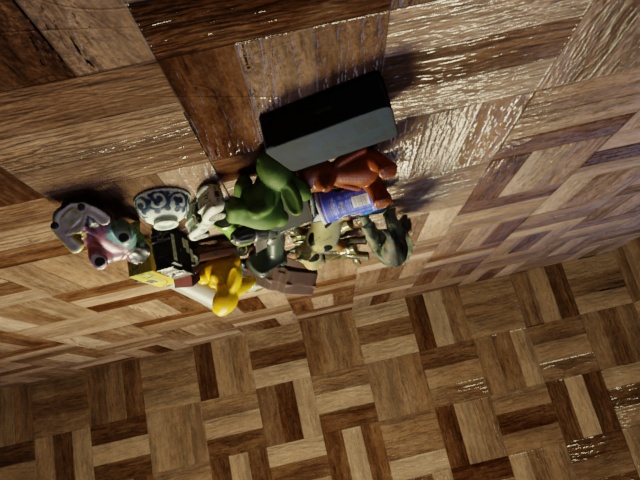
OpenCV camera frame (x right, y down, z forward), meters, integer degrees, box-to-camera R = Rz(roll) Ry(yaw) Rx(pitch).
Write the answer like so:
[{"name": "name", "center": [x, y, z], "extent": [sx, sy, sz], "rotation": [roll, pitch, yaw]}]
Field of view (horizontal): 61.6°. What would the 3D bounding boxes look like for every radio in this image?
[{"name": "radio", "center": [0.021, -0.204, 0.963], "extent": [0.230, 0.073, 0.131], "rotation": [-16, 164, 15]}]

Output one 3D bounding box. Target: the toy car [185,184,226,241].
[{"name": "toy car", "center": [-0.264, -0.060, 1.213], "extent": [0.056, 0.073, 0.202], "rotation": [-6, 163, -34]}]

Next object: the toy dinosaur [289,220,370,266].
[{"name": "toy dinosaur", "center": [0.018, 0.014, 1.626], "extent": [0.199, 0.105, 0.470], "rotation": [-15, 156, 20]}]

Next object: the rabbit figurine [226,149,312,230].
[{"name": "rabbit figurine", "center": [-0.101, -0.100, 1.090], "extent": [0.159, 0.121, 0.170], "rotation": [26, 131, 0]}]

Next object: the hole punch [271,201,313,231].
[{"name": "hole punch", "center": [-0.081, -0.098, 1.241], "extent": [0.142, 0.092, 0.115], "rotation": [-12, 134, 6]}]

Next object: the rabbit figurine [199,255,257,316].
[{"name": "rabbit figurine", "center": [-0.259, 0.131, 1.523], "extent": [0.162, 0.173, 0.121], "rotation": [-25, 137, 24]}]

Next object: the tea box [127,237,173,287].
[{"name": "tea box", "center": [-0.446, 0.062, 1.440], "extent": [0.068, 0.098, 0.169], "rotation": [-15, 166, 6]}]

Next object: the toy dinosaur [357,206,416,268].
[{"name": "toy dinosaur", "center": [0.195, 0.010, 1.491], "extent": [0.131, 0.192, 0.405], "rotation": [-29, -171, 14]}]

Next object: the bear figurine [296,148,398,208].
[{"name": "bear figurine", "center": [0.046, -0.133, 1.132], "extent": [0.196, 0.132, 0.120], "rotation": [-11, 134, -20]}]

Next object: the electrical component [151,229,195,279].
[{"name": "electrical component", "center": [-0.374, 0.036, 1.376], "extent": [0.058, 0.115, 0.134], "rotation": [-14, 162, 10]}]

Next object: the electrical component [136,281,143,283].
[{"name": "electrical component", "center": [-0.515, 0.101, 1.604], "extent": [0.075, 0.048, 0.119], "rotation": [1, 157, -37]}]

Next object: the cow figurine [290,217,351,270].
[{"name": "cow figurine", "center": [-0.003, -0.004, 1.448], "extent": [0.127, 0.086, 0.194], "rotation": [4, 117, -24]}]

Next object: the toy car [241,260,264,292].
[{"name": "toy car", "center": [-0.224, 0.124, 1.805], "extent": [0.161, 0.103, 0.109], "rotation": [4, 157, -41]}]

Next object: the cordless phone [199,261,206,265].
[{"name": "cordless phone", "center": [-0.334, 0.077, 1.630], "extent": [0.147, 0.089, 0.184], "rotation": [-16, 144, 12]}]

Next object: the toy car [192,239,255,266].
[{"name": "toy car", "center": [-0.284, 0.026, 1.494], "extent": [0.202, 0.053, 0.089], "rotation": [-12, -168, -5]}]

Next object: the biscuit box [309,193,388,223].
[{"name": "biscuit box", "center": [0.074, -0.094, 1.377], "extent": [0.203, 0.063, 0.059], "rotation": [-9, 162, -15]}]

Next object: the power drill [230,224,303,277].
[{"name": "power drill", "center": [-0.138, 0.002, 1.367], "extent": [0.232, 0.086, 0.207], "rotation": [-30, 148, -30]}]

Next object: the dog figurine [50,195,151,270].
[{"name": "dog figurine", "center": [-0.458, -0.017, 1.161], "extent": [0.108, 0.191, 0.219], "rotation": [-50, -171, 0]}]

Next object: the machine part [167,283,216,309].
[{"name": "machine part", "center": [-0.366, 0.137, 1.593], "extent": [0.243, 0.079, 0.079], "rotation": [31, 140, -30]}]

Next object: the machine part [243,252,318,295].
[{"name": "machine part", "center": [-0.123, 0.103, 1.686], "extent": [0.201, 0.087, 0.201], "rotation": [21, -171, 41]}]
